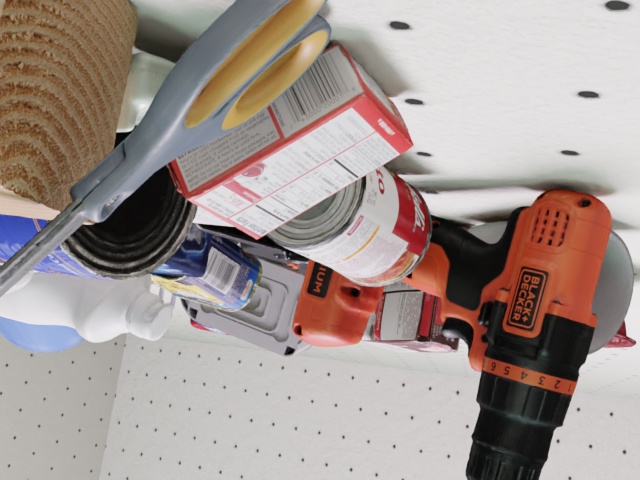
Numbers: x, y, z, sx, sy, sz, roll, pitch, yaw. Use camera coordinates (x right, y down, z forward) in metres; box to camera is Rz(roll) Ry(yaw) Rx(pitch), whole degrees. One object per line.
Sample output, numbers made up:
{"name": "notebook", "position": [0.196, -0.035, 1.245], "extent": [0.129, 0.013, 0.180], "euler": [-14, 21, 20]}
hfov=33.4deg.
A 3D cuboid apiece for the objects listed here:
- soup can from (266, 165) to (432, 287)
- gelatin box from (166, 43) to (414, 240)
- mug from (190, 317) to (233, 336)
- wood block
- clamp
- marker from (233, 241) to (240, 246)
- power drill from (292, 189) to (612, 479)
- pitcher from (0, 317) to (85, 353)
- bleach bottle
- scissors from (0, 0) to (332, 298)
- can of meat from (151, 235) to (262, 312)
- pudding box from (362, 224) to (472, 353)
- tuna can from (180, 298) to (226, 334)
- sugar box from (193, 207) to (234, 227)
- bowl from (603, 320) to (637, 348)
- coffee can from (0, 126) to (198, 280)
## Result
{"name": "soup can", "position": [0.013, -0.016, 0.592], "extent": [0.069, 0.068, 0.102], "euler": [5, 169, 27]}
{"name": "gelatin box", "position": [-0.012, -0.040, 0.461], "extent": [0.089, 0.030, 0.073], "euler": [-29, 159, 13]}
{"name": "mug", "position": [-0.084, 0.060, 1.128], "extent": [0.093, 0.081, 0.117], "euler": [3, 169, 35]}
{"name": "wood block", "position": [-0.188, -0.067, 0.411], "extent": [0.206, 0.091, 0.090], "euler": [6, 171, 18]}
{"name": "clamp", "position": [-0.005, 0.001, 0.817], "extent": [0.164, 0.036, 0.210], "euler": [8, 173, 4]}
{"name": "marker", "position": [-0.030, 0.006, 0.933], "extent": [0.121, 0.020, 0.020], "euler": [14, 170, -26]}
{"name": "power drill", "position": [0.072, 0.050, 0.641], "extent": [0.188, 0.184, 0.057], "euler": [14, 176, 40]}
{"name": "pitcher", "position": [-0.264, 0.035, 1.030], "extent": [0.149, 0.145, 0.243], "euler": [-24, 174, -12]}
{"name": "bleach bottle", "position": [-0.222, 0.015, 0.753], "extent": [0.251, 0.102, 0.068], "euler": [22, 133, 18]}
{"name": "scissors", "position": [-0.065, -0.025, 0.388], "extent": [0.016, 0.202, 0.096], "euler": [49, -160, 7]}
{"name": "can of meat", "position": [-0.110, 0.016, 0.880], "extent": [0.102, 0.057, 0.083], "euler": [13, 164, 38]}
{"name": "pudding box", "position": [0.071, 0.036, 0.791], "extent": [0.039, 0.090, 0.114], "euler": [14, 170, -19]}
{"name": "tuna can", "position": [-0.095, 0.048, 1.052], "extent": [0.086, 0.086, 0.033], "euler": [7, 169, 13]}
{"name": "sugar box", "position": [-0.100, -0.039, 0.643], "extent": [0.176, 0.048, 0.093], "euler": [9, 172, 28]}
{"name": "bowl", "position": [0.175, 0.048, 0.863], "extent": [0.162, 0.055, 0.162], "euler": [9, 171, 1]}
{"name": "coffee can", "position": [-0.144, -0.035, 0.527], "extent": [0.141, 0.103, 0.102], "euler": [3, 169, 36]}
